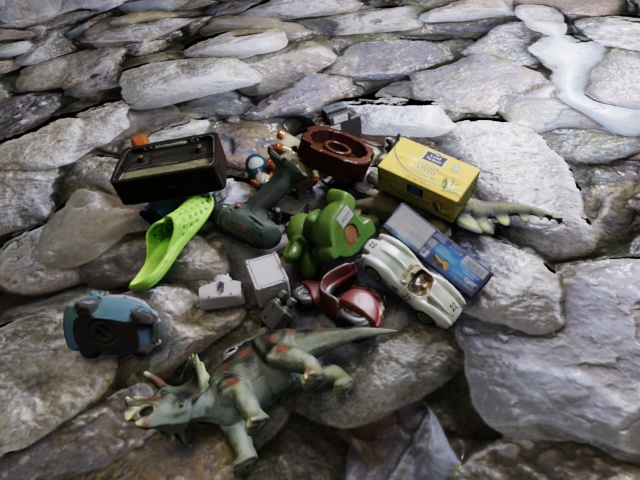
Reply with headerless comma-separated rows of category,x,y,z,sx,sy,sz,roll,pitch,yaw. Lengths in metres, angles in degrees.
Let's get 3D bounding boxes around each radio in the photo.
radio,-0.317,-0.154,1.153,0.230,0.073,0.131,-8,46,4

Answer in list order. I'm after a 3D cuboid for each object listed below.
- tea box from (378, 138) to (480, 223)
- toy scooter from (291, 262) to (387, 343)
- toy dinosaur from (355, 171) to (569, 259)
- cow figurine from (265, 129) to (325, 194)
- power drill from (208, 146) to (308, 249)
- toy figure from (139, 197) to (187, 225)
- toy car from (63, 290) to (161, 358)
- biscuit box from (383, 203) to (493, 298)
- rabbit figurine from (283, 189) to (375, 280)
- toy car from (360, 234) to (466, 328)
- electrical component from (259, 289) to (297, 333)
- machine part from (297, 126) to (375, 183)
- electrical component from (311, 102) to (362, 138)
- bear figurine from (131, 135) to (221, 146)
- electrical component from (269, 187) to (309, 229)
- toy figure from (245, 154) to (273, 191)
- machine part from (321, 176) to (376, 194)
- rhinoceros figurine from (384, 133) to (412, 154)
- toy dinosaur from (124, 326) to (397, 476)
tea box,0.205,-0.117,1.029,0.170,0.068,0.098,27,61,23
toy scooter,0.050,0.098,0.951,0.184,0.075,0.135,23,48,36
toy dinosaur,0.240,-0.057,1.085,0.472,0.104,0.199,-6,50,6
cow figurine,-0.058,-0.179,1.259,0.127,0.085,0.195,23,24,-16
power drill,-0.136,-0.093,1.129,0.207,0.085,0.232,-50,48,-5
toy figure,-0.323,-0.100,1.216,0.082,0.089,0.180,21,57,22
toy car,-0.353,0.138,0.937,0.162,0.109,0.103,2,23,-3
biscuit box,0.208,0.019,0.959,0.203,0.063,0.059,40,93,9
rabbit figurine,-0.002,-0.003,1.034,0.170,0.121,0.159,3,59,50
toy car,0.159,0.070,0.929,0.202,0.056,0.073,41,65,4
electrical component,-0.080,0.134,0.942,0.094,0.021,0.063,-55,35,-4
machine part,0.035,-0.194,1.204,0.179,0.056,0.179,15,32,-10
electrical component,0.042,-0.265,1.315,0.115,0.134,0.058,-21,41,-17
bear figurine,-0.341,-0.204,1.308,0.196,0.120,0.132,-23,40,-20
electrical component,-0.071,-0.072,1.176,0.078,0.045,0.102,19,47,28
toy figure,-0.139,-0.146,1.264,0.064,0.057,0.155,-44,43,16
machine part,0.076,-0.128,1.228,0.139,0.039,0.084,29,47,36
rhinoceros figurine,0.176,-0.185,1.221,0.073,0.112,0.190,-5,21,8
toy dinosaur,-0.088,0.204,0.822,0.405,0.131,0.192,-26,45,-30
